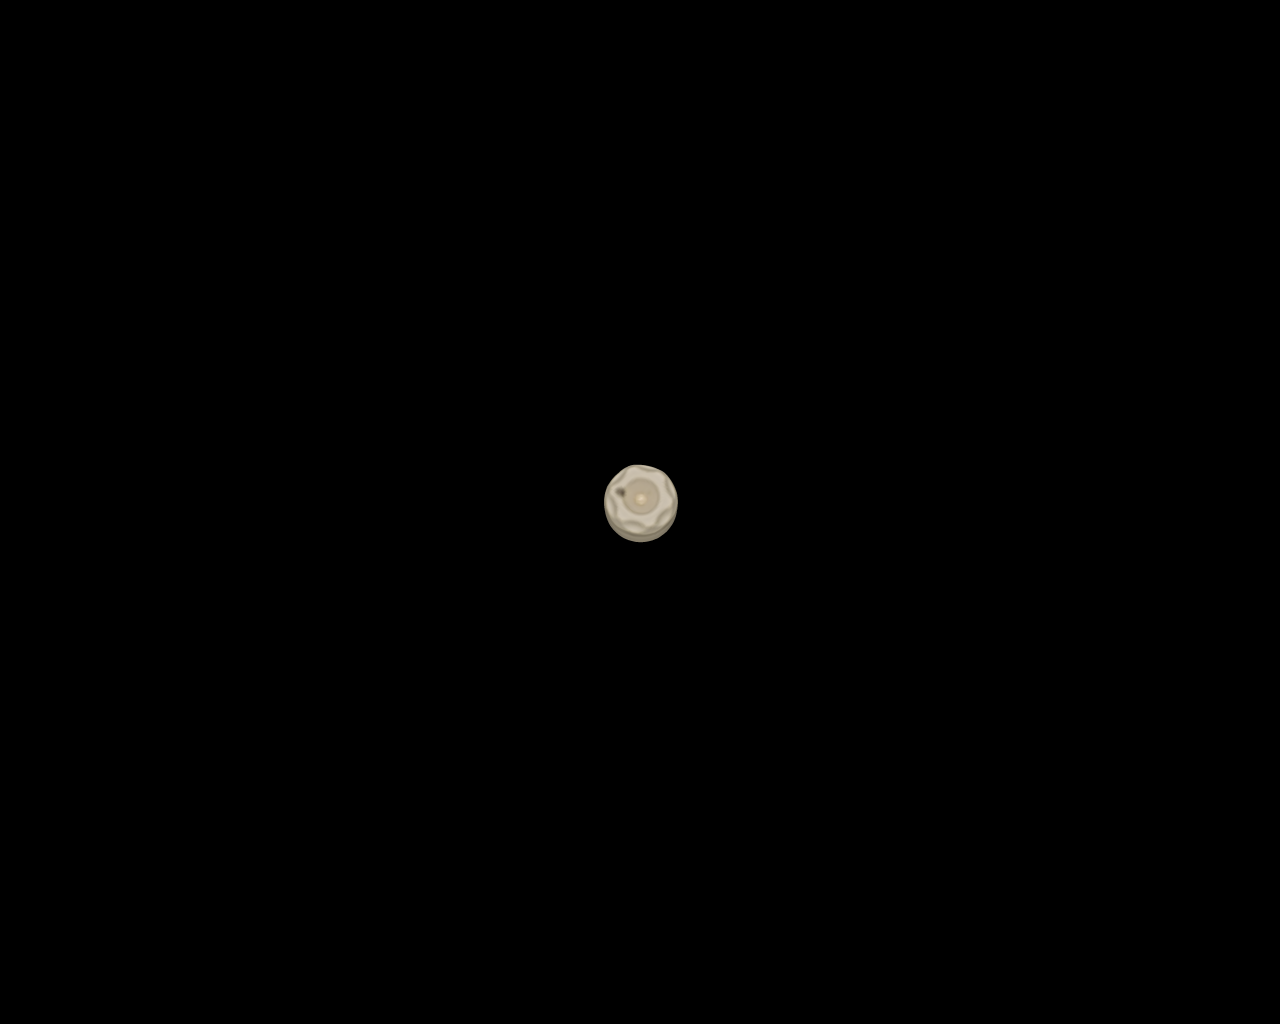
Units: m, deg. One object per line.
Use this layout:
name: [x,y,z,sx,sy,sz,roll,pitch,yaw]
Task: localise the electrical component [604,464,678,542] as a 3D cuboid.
electrical component: [0.001,-0.003,0.650,0.043,0.043,0.062,0,-13,0]
